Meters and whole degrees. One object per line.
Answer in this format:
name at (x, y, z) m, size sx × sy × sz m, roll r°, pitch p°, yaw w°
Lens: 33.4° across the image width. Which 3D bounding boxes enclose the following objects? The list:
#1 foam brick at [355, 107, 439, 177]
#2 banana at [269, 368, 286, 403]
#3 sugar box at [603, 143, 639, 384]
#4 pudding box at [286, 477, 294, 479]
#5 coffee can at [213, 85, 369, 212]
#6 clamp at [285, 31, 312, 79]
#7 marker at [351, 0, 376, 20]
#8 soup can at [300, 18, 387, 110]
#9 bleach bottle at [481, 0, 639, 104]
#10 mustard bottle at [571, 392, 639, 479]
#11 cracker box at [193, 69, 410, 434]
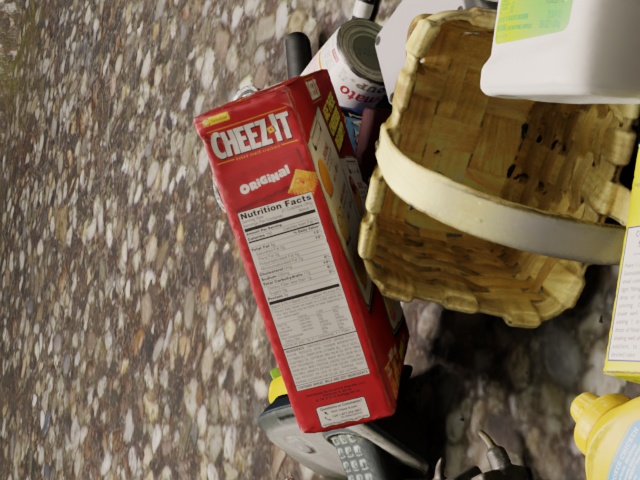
foam brick at (0.072, -0.065, 0.793) m, size 0.053 × 0.078 × 0.051 m, roll 22°, pitch 101°, yaw 62°
banana at (-0.005, 0.103, 0.938) m, size 0.198 × 0.037 × 0.069 m, roll -49°, pitch 43°, yaw 46°
sugar box at (0.194, -0.013, 0.503) m, size 0.048 × 0.093 × 0.176 m, roll -5°, pitch 71°, yaw 64°
pudding box at (-0.003, 0.256, 0.849) m, size 0.114 × 0.039 × 0.090 m, roll 35°, pitch 146°, yaw 58°
coffee can at (-0.004, -0.062, 0.869) m, size 0.103 × 0.140 × 0.103 m, roll -28°, pitch 58°, yaw 58°
clamp at (-0.016, -0.121, 1.020) m, size 0.172 × 0.039 × 0.120 m, roll -128°, pitch 43°, yaw -51°
marker at (0.046, -0.231, 0.954) m, size 0.020 × 0.020 × 0.121 m, roll 44°, pitch 121°, yaw 58°
soup can at (0.020, -0.135, 0.924) m, size 0.102 × 0.068 × 0.068 m, roll -44°, pitch 45°, yaw 49°
bleach bottle at (0.130, -0.191, 0.491) m, size 0.103 × 0.068 × 0.251 m, roll -161°, pitch 75°, yaw -69°
mustard bottle at (0.188, 0.132, 0.536) m, size 0.192 × 0.058 × 0.096 m, roll -135°, pitch 52°, yaw -57°
cracker box at (-0.005, 0.001, 0.719) m, size 0.164 × 0.072 × 0.214 m, roll -56°, pitch -52°, yaw -75°
